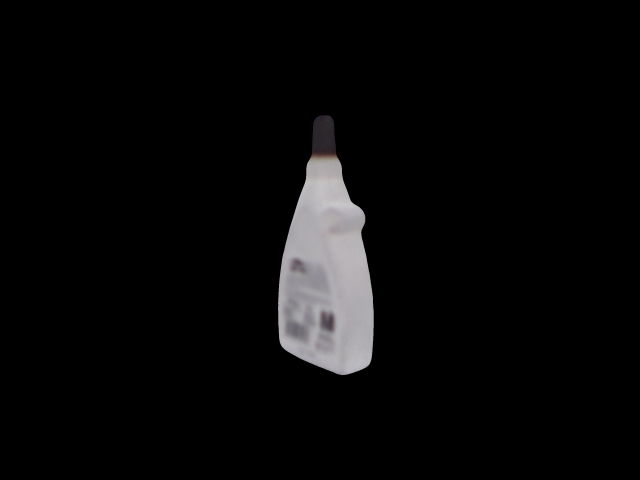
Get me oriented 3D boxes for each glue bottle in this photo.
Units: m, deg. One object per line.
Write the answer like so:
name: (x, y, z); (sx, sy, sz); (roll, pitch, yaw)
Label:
glue bottle: (0.004, 0.001, 0.400); (0.037, 0.173, 0.077); (-11, 17, -41)
